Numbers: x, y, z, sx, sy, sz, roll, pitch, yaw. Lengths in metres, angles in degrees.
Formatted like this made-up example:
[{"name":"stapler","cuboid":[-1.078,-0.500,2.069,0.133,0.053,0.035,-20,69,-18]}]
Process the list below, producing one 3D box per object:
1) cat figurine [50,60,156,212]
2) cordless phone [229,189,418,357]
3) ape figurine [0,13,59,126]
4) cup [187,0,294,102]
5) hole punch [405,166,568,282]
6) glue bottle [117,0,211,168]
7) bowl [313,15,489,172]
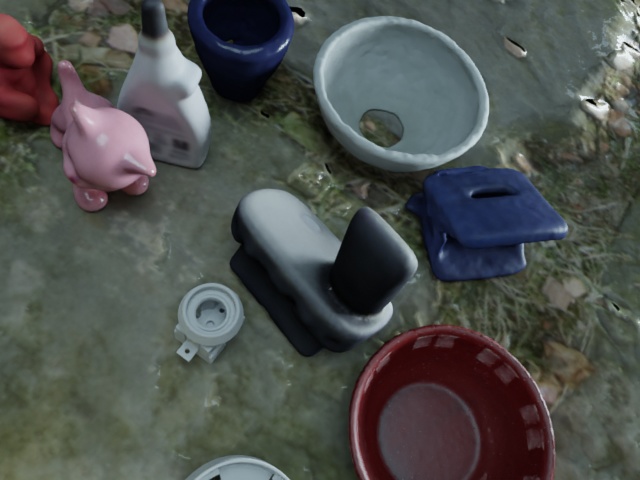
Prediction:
[{"name":"cat figurine","cuboid":[-0.176,-0.083,0.452,0.067,0.117,0.127,-24,73,-21]},{"name":"cordless phone","cuboid":[0.004,0.001,0.417,0.147,0.185,0.094,45,65,9]},{"name":"ape figurine","cuboid":[-0.256,-0.147,0.477,0.076,0.092,0.078,21,64,-3]},{"name":"cup","cuboid":[-0.073,-0.186,0.534,0.092,0.095,0.118,14,64,-6]},{"name":"hole punch","cuboid":[0.146,-0.024,0.513,0.109,0.091,0.101,-6,68,-15]},{"name":"glue bottle","cuboid":[-0.124,-0.120,0.449,0.078,0.173,0.037,16,64,-5]},{"name":"bowl","cuboid":[0.071,-0.128,0.551,0.167,0.074,0.167,5,65,-10]}]
